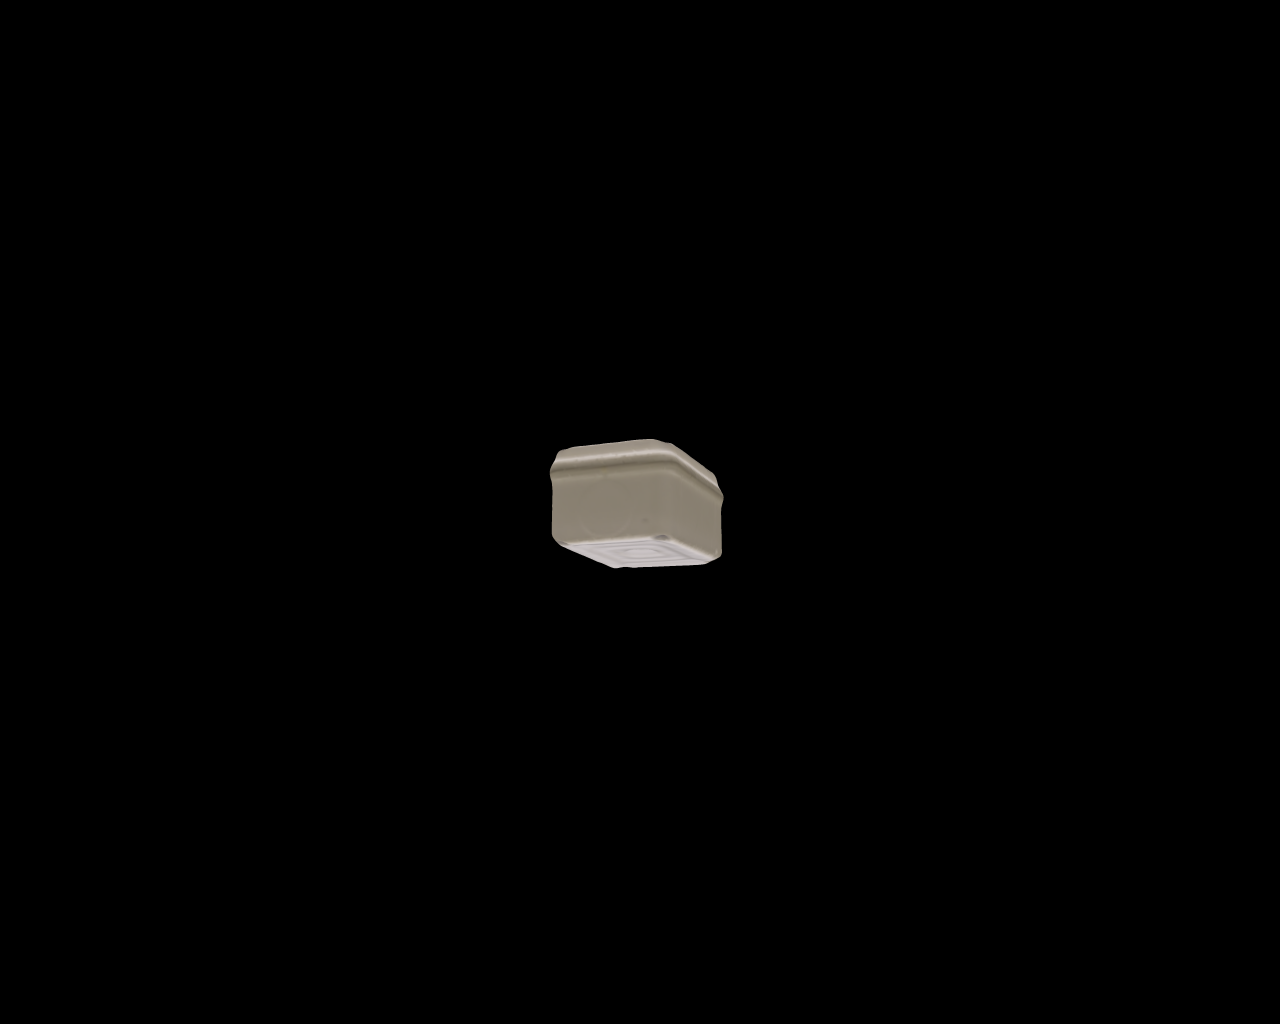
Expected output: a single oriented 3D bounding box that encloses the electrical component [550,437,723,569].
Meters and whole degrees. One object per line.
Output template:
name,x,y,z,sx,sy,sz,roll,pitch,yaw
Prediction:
electrical component,0.001,-0.003,0.650,0.078,0.057,0.113,-4,-12,19
